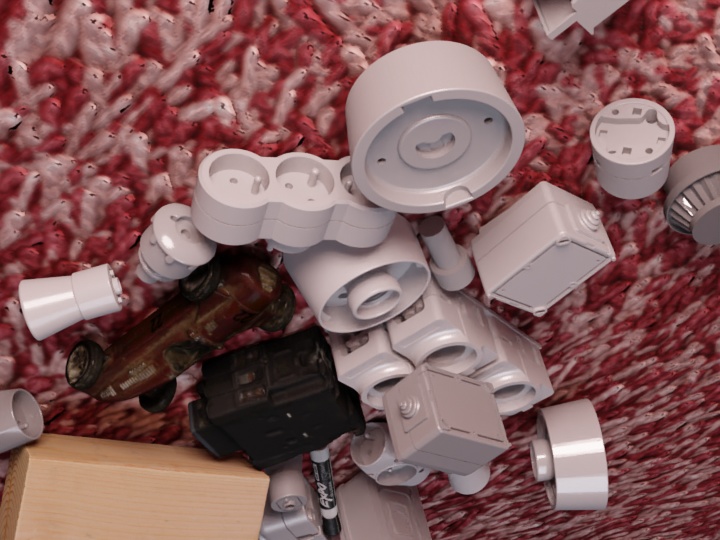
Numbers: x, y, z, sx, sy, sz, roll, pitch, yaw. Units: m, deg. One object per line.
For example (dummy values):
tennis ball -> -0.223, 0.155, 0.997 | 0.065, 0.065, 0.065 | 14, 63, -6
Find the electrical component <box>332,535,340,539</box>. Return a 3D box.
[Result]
electrical component -> -0.047, 0.338, 1.220 | 0.059, 0.053, 0.095 | 24, 130, -40

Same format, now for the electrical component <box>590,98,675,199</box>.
electrical component -> 0.186, -0.081, 0.736 | 0.055, 0.055, 0.047 | -16, 147, 4

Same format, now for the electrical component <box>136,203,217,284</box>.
electrical component -> -0.131, -0.012, 0.736 | 0.048, 0.048, 0.062 | 16, 141, -34

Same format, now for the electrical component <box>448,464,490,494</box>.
electrical component -> 0.102, 0.193, 1.085 | 0.044, 0.044, 0.065 | -21, 138, 10

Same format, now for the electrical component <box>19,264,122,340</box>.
electrical component -> -0.202, 0.020, 0.759 | 0.065, 0.044, 0.044 | -16, 144, -4

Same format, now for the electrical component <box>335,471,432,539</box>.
electrical component -> 0.024, 0.267, 1.097 | 0.078, 0.113, 0.057 | 21, 129, -38

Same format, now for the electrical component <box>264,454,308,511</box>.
electrical component -> -0.071, 0.192, 1.008 | 0.044, 0.065, 0.044 | -9, 144, -6

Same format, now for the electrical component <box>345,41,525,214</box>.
electrical component -> 0.042, -0.093, 0.668 | 0.108, 0.060, 0.108 | -9, 144, -7

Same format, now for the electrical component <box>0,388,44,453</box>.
electrical component -> -0.307, 0.119, 0.853 | 0.077, 0.044, 0.079 | -22, 143, 11

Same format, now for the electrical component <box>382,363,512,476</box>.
electrical component -> 0.061, 0.120, 0.852 | 0.096, 0.061, 0.061 | 20, 132, -37

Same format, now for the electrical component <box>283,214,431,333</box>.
electrical component -> 0.000, 0.000, 0.797 | 0.099, 0.064, 0.099 | -20, 152, -11

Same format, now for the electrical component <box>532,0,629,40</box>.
electrical component -> 0.126, -0.174, 0.603 | 0.081, 0.042, 0.064 | -36, 136, 27

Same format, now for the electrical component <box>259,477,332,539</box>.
electrical component -> -0.072, 0.252, 1.097 | 0.059, 0.053, 0.095 | -18, 144, 6

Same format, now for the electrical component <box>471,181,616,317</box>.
electrical component -> 0.137, -0.021, 0.793 | 0.062, 0.061, 0.096 | 20, 132, -36

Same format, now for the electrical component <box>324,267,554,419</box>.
electrical component -> 0.072, 0.080, 0.909 | 0.105, 0.060, 0.186 | -32, 140, 23

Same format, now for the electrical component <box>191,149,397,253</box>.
electrical component -> -0.045, -0.036, 0.723 | 0.138, 0.052, 0.073 | 1, 142, -18

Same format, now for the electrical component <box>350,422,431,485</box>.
electrical component -> 0.045, 0.169, 1.032 | 0.079, 0.044, 0.077 | -33, 139, 24

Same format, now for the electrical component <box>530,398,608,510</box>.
electrical component -> 0.199, 0.182, 1.050 | 0.060, 0.108, 0.108 | -7, 144, 1
